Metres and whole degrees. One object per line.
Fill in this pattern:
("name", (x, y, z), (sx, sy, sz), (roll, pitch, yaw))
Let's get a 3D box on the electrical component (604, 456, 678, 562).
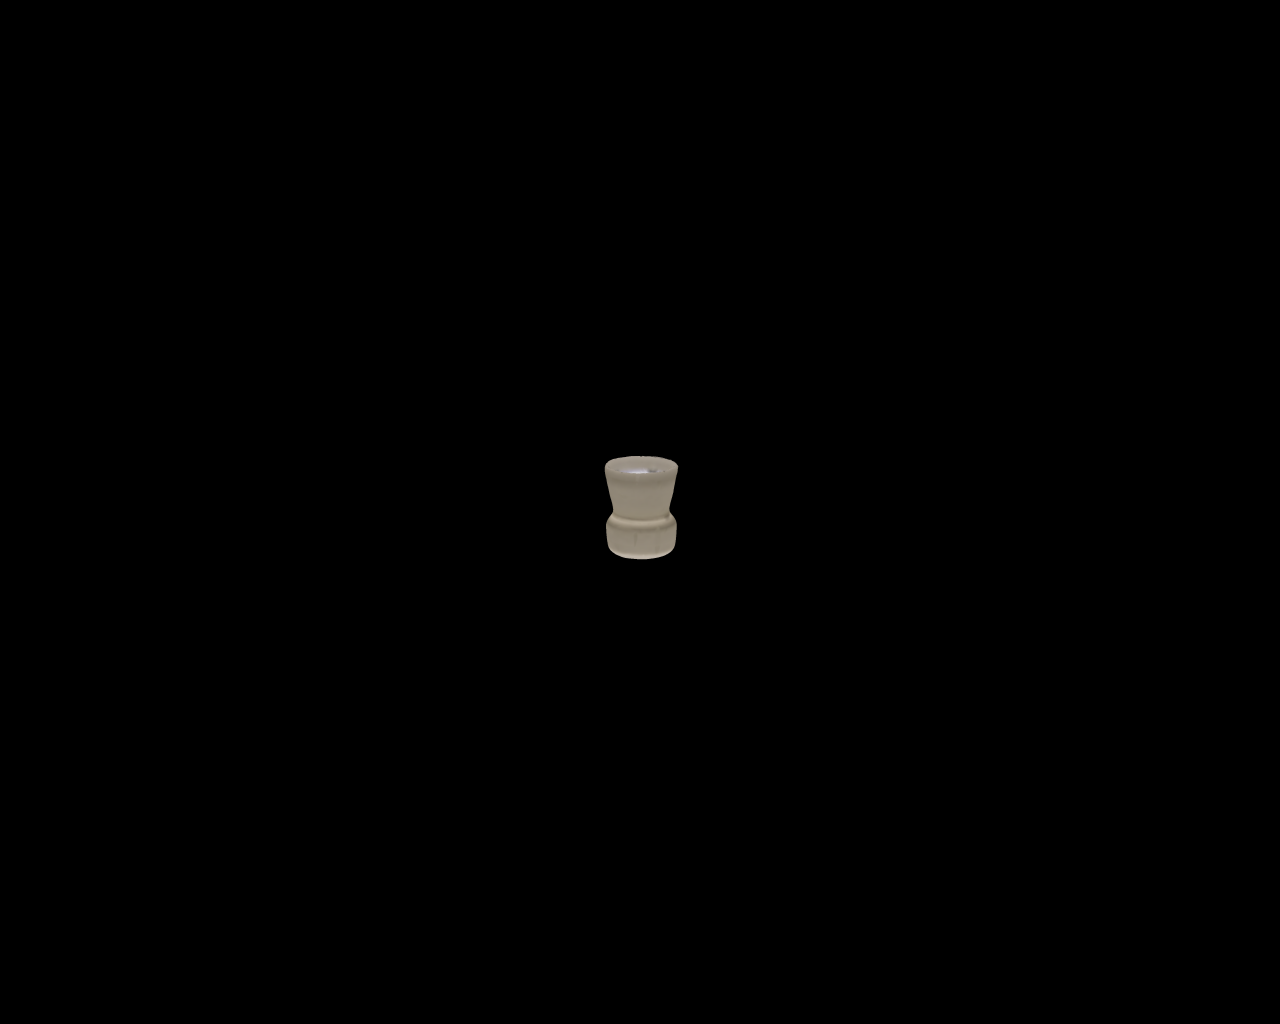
("electrical component", (0.001, -0.003, 0.650), (0.045, 0.055, 0.045), (0, 16, 0))
